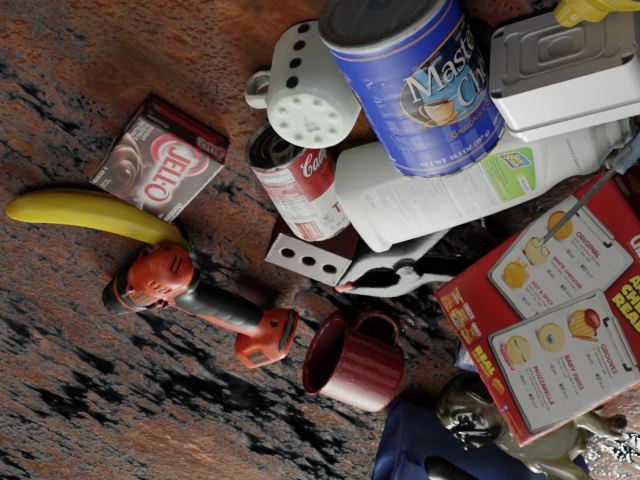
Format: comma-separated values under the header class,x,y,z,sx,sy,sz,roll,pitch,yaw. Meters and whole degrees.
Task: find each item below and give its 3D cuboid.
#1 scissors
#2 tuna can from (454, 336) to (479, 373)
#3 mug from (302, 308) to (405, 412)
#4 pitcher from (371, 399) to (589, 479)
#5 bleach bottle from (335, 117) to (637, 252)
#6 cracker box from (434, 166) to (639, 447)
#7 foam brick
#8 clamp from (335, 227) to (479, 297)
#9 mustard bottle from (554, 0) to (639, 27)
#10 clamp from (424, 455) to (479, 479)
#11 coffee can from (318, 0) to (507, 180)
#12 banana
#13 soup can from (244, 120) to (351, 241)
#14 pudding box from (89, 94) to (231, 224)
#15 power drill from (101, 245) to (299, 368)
class,x,y,z,sx,sy,sz,roll,pitch,yaw
scissors,0.236,-0.068,0.811,0.202,0.096,0.016,-46,77,10
tuna can,0.159,0.090,1.068,0.034,0.086,0.086,13,141,4
mug,0.044,0.127,1.157,0.081,0.093,0.117,24,104,-20
pitcher,0.188,0.279,1.249,0.242,0.149,0.145,14,132,-5
bleach bottle,0.144,-0.061,0.913,0.251,0.068,0.102,-13,138,25
cracker box,0.225,0.060,0.930,0.071,0.164,0.214,-12,158,-48
foam brick,-0.007,0.001,1.038,0.078,0.051,0.053,21,141,-9
clamp,0.098,0.025,1.048,0.172,0.039,0.120,-21,126,34
mustard bottle,0.225,-0.209,0.712,0.096,0.058,0.192,22,141,-21
clamp,0.172,0.288,1.133,0.209,0.036,0.165,15,141,-16
coffee can,0.073,-0.130,0.816,0.103,0.102,0.140,-9,136,26
banana,-0.227,-0.022,1.085,0.198,0.037,0.070,14,141,-1
soup can,-0.016,-0.055,0.960,0.069,0.068,0.102,-8,137,25
pudding box,-0.150,-0.074,0.999,0.090,0.039,0.114,30,138,-19
power drill,-0.131,0.076,1.147,0.187,0.057,0.185,27,156,-21
